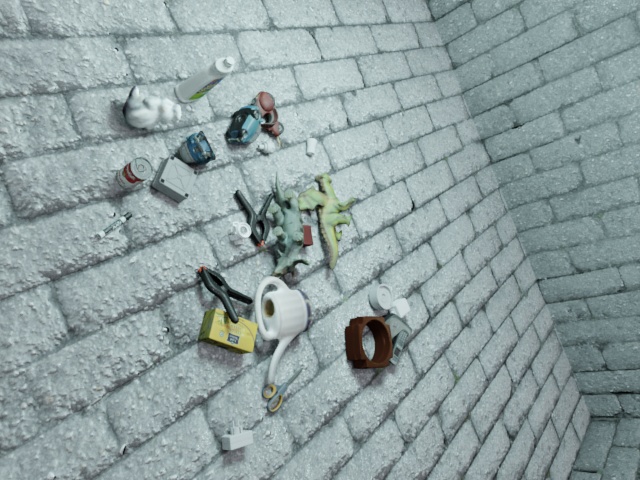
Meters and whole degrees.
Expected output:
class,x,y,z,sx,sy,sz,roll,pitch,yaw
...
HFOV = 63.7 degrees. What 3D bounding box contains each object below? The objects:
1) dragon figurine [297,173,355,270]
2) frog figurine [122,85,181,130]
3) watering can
class,x,y,z,sx,sy,sz,roll,pitch,yaw
dragon figurine,0.006,-0.104,2.060,0.241,0.120,0.420,26,55,-17
frog figurine,-0.512,-0.388,1.575,0.159,0.134,0.125,27,51,-8
watering can,-0.126,0.295,1.756,0.225,0.103,0.350,-1,80,-45
